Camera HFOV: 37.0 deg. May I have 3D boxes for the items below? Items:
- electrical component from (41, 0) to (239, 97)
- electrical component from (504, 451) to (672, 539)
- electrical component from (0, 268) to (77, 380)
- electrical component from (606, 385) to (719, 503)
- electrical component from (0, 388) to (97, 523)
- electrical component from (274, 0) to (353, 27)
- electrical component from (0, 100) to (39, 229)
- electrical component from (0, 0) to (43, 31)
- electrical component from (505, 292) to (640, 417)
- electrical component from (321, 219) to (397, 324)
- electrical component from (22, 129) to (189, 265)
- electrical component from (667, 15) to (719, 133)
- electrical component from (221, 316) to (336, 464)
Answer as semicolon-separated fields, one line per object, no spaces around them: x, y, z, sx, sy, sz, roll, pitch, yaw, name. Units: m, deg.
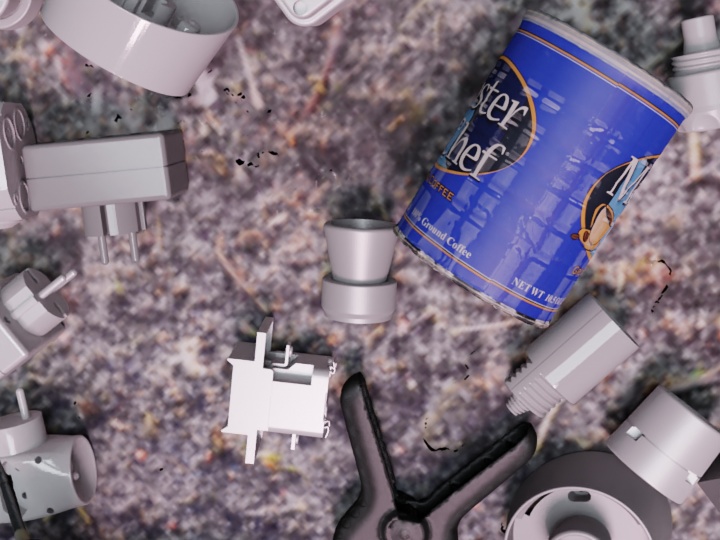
-0.122;-0.142;0.592;0.099;0.099;0.064;33;107;-2;electrical component
0.137;0.164;0.653;0.099;0.064;0.099;4;102;18;electrical component
-0.201;0.025;0.641;0.077;0.065;0.047;-37;96;9;electrical component
0.181;0.101;0.632;0.055;0.055;0.047;37;97;-3;electrical component
-0.212;0.112;0.669;0.077;0.043;0.079;-9;100;6;electrical component
-0.034;-0.199;0.592;0.078;0.057;0.113;-35;96;9;electrical component
-0.220;-0.060;0.621;0.051;0.080;0.080;-6;100;0;electrical component
-0.211;-0.160;0.614;0.045;0.055;0.045;1;100;4;electrical component
0.119;0.056;0.633;0.081;0.043;0.043;-43;94;10;electrical component
0.000;0.000;0.632;0.045;0.045;0.055;3;101;4;electrical component
-0.146;-0.041;0.635;0.083;0.047;0.075;-5;100;5;electrical component
0.192;-0.109;0.598;0.043;0.043;0.062;-11;98;6;electrical component
-0.048;0.073;0.651;0.064;0.042;0.081;6;101;0;electrical component
